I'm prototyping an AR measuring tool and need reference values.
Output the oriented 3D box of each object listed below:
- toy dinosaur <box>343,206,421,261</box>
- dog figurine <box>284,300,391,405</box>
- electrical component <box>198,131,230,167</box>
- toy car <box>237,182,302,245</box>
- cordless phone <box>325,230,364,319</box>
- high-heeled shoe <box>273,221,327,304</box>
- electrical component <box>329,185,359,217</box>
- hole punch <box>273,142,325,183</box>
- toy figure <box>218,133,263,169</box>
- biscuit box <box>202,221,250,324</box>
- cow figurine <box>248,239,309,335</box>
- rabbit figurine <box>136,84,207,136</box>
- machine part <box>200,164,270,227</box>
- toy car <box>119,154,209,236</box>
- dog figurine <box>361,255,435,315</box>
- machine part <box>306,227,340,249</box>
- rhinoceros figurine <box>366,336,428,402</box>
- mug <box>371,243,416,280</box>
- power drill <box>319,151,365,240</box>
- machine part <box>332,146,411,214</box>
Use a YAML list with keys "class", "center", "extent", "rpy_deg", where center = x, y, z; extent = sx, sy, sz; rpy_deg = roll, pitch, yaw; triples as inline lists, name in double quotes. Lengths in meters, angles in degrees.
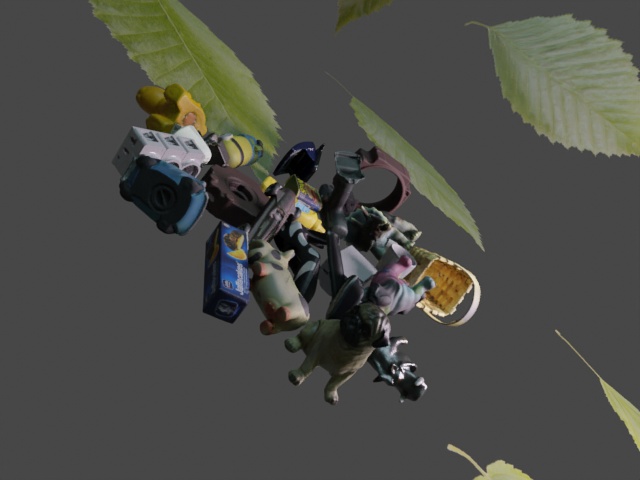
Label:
- class: "toy dinosaur"
  center: [0.178, -0.030, 1.539]
  extent: [0.192, 0.131, 0.405]
  rpy_deg: [43, 17, 4]
- class: "dog figurine"
  center: [0.043, 0.155, 0.906]
  extent: [0.121, 0.190, 0.172]
  rpy_deg: [28, 25, -26]
- class: "electrical component"
  center: [-0.244, -0.198, 1.227]
  extent: [0.078, 0.102, 0.045]
  rpy_deg: [5, 41, 20]
- class: "toy car"
  center: [-0.103, -0.037, 1.105]
  extent: [0.089, 0.053, 0.202]
  rpy_deg: [54, 44, -23]
- class: "cordless phone"
  center: [0.040, 0.068, 1.047]
  extent: [0.146, 0.089, 0.184]
  rpy_deg: [85, -5, -87]
- class: "high-heeled shoe"
  center: [-0.067, 0.044, 1.110]
  extent: [0.145, 0.086, 0.249]
  rpy_deg: [13, 37, 10]
- class: "electrical component"
  center: [0.059, -0.112, 1.537]
  extent: [0.048, 0.074, 0.119]
  rpy_deg: [11, 24, -27]
- class: "hole punch"
  center: [-0.060, -0.213, 1.484]
  extent: [0.092, 0.142, 0.116]
  rpy_deg: [31, 36, -11]
- class: "toy figure"
  center: [-0.201, -0.221, 1.341]
  extent: [0.089, 0.082, 0.180]
  rpy_deg: [45, 21, 15]
- class: "biscuit box"
  center: [-0.164, 0.051, 0.939]
  extent: [0.059, 0.063, 0.203]
  rpy_deg: [27, 26, -26]
- class: "cow figurine"
  center: [-0.081, 0.078, 0.986]
  extent: [0.127, 0.085, 0.195]
  rpy_deg: [11, 41, -52]
- class: "rabbit figurine"
  center: [-0.345, -0.306, 1.243]
  extent: [0.173, 0.121, 0.162]
  rpy_deg: [30, 15, 25]
- class: "machine part"
  center: [-0.182, -0.092, 1.174]
  extent: [0.179, 0.056, 0.179]
  rpy_deg: [34, 23, -17]
- class: "toy car"
  center: [-0.275, -0.082, 0.976]
  extent: [0.162, 0.109, 0.103]
  rpy_deg: [32, 5, 5]
- class: "dog figurine"
  center: [0.136, 0.137, 1.200]
  extent: [0.219, 0.191, 0.108]
  rpy_deg: [-31, 73, -30]
- class: "machine part"
  center: [-0.003, -0.004, 1.242]
  extent: [0.084, 0.039, 0.139]
  rpy_deg: [33, -11, -29]
- class: "rhinoceros figurine"
  center: [0.130, 0.231, 1.049]
  extent: [0.190, 0.073, 0.112]
  rpy_deg: [43, 22, 7]
- class: "mug"
  center: [0.179, 0.069, 1.364]
  extent: [0.081, 0.107, 0.109]
  rpy_deg: [39, 20, -5]
- class: "power drill"
  center: [0.043, -0.130, 1.403]
  extent: [0.086, 0.207, 0.232]
  rpy_deg: [12, 44, -18]
- class: "machine part"
  center: [0.155, -0.161, 1.610]
  extent: [0.201, 0.201, 0.087]
  rpy_deg: [32, 27, -23]
